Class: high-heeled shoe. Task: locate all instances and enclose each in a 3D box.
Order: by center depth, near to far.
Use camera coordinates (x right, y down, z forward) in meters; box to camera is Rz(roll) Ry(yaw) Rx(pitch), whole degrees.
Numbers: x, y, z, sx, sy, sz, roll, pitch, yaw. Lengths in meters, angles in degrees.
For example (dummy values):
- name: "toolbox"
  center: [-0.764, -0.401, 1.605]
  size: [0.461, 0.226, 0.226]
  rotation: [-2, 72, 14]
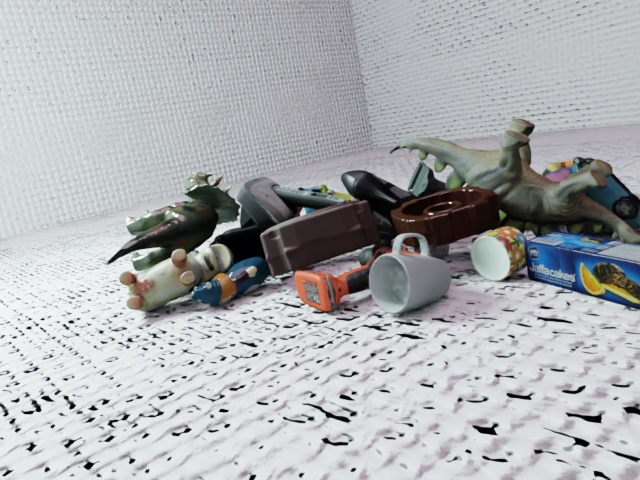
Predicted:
- name: "high-heeled shoe"
  center: [0.149, -0.066, 1.063]
  size: [0.145, 0.086, 0.248]
  rotation: [31, 3, 43]

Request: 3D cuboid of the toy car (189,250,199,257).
- name: "toy car"
  center: [-0.288, 0.059, 1.115]
  size: [0.073, 0.056, 0.202]
  rotation: [-11, 13, -5]

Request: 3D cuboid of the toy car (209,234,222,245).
- name: "toy car"
  center: [-0.148, 0.002, 1.189]
  size: [0.202, 0.053, 0.089]
  rotation: [-15, -26, -14]

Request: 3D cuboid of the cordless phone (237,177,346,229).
- name: "cordless phone"
  center: [-0.050, -0.066, 1.019]
  size: [0.184, 0.088, 0.146]
  rotation: [6, 14, 14]

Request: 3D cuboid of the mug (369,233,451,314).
- name: "mug"
  center: [0.134, 0.045, 0.763]
  size: [0.107, 0.109, 0.081]
  rotation: [-2, 1, -39]

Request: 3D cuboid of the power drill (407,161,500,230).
- name: "power drill"
  center: [0.294, -0.092, 1.147]
  size: [0.207, 0.086, 0.232]
  rotation: [26, 16, -8]

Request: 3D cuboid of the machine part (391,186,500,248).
- name: "machine part"
  center: [0.207, -0.038, 0.894]
  size: [0.179, 0.056, 0.179]
  rotation: [-15, 13, 3]

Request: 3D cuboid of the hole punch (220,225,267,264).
- name: "hole punch"
  center: [-0.142, 0.033, 1.090]
  size: [0.142, 0.092, 0.115]
  rotation: [-16, -19, -24]

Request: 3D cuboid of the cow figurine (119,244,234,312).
- name: "cow figurine"
  center: [-0.246, 0.067, 0.965]
  size: [0.195, 0.085, 0.127]
  rotation: [-25, -12, -11]

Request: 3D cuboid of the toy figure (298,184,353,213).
- name: "toy figure"
  center: [0.030, -0.080, 1.252]
  size: [0.180, 0.089, 0.082]
  rotation: [19, -16, 1]

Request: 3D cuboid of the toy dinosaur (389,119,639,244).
- name: "toy dinosaur"
  center: [0.324, -0.102, 0.941]
  size: [0.472, 0.198, 0.105]
  rotation: [38, 40, 28]

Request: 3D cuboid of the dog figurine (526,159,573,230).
- name: "dog figurine"
  center: [0.457, -0.088, 1.078]
  size: [0.219, 0.108, 0.192]
  rotation: [-16, 14, -12]

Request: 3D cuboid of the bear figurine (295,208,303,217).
- name: "bear figurine"
  center: [-0.096, -0.043, 1.347]
  size: [0.120, 0.132, 0.195]
  rotation: [-41, -25, 10]

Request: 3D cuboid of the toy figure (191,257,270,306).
- name: "toy figure"
  center: [-0.155, 0.076, 0.939]
  size: [0.058, 0.064, 0.154]
  rotation: [39, 42, 21]

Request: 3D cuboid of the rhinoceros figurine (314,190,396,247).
- name: "rhinoceros figurine"
  center: [0.076, -0.049, 1.122]
  size: [0.190, 0.073, 0.112]
  rotation: [19, 31, 12]

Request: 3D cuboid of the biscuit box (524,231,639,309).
- name: "biscuit box"
  center: [0.363, 0.035, 0.704]
  size: [0.059, 0.062, 0.203]
  rotation: [-15, 13, -19]

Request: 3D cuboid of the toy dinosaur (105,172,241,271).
- name: "toy dinosaur"
  center: [-0.271, -0.032, 1.082]
  size: [0.192, 0.131, 0.405]
  rotation: [-23, 18, 7]

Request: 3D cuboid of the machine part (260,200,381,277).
- name: "machine part"
  center: [-0.002, -0.003, 0.969]
  size: [0.201, 0.087, 0.201]
  rotation: [-19, -2, -4]

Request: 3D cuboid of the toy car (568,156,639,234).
- name: "toy car"
  center: [0.481, -0.066, 0.934]
  size: [0.103, 0.162, 0.109]
  rotation: [-47, -16, 28]
